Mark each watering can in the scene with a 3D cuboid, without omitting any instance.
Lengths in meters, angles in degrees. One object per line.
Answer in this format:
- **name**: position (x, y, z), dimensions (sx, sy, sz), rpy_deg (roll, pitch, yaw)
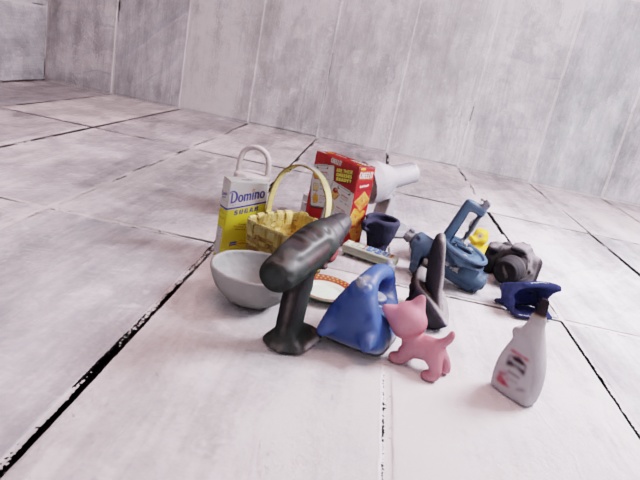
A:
- **watering can**: position (-0.183, -0.157, 1.535), dimensions (0.101, 0.194, 0.172), rpy_deg (7, 18, -12)

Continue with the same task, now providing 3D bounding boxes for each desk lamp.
- **desk lamp**: position (0.194, -0.122, 1.632), dimensions (0.204, 0.213, 0.117), rpy_deg (1, 21, -29)

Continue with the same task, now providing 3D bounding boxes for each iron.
- **iron**: position (0.094, 0.100, 1.014), dimensions (0.118, 0.141, 0.259), rpy_deg (18, 19, 20)

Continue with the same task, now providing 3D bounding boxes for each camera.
- **camera**: position (0.479, 0.055, 1.457), dimensions (0.142, 0.101, 0.137), rpy_deg (23, 21, 31)

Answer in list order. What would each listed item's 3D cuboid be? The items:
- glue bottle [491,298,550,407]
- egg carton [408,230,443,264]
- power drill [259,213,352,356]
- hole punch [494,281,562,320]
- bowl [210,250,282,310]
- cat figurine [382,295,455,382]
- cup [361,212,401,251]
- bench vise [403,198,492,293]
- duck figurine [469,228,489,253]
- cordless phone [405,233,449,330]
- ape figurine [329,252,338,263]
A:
- **glue bottle**: position (0.325, 0.169, 0.897), dimensions (0.037, 0.173, 0.077), rpy_deg (-5, 24, -41)
- **egg carton**: position (0.304, 0.023, 1.497), dimensions (0.107, 0.069, 0.151), rpy_deg (25, 22, 36)
- **power drill**: position (-0.025, 0.069, 0.926), dimensions (0.075, 0.208, 0.230), rpy_deg (19, 19, 22)
- **hole punch**: position (0.459, 0.118, 1.270), dimensions (0.109, 0.091, 0.101), rpy_deg (6, 19, -16)
- **bowl**: position (-0.121, 0.080, 1.048), dimensions (0.167, 0.075, 0.167), rpy_deg (11, 18, -3)
- **cat figurine**: position (0.161, 0.151, 0.940), dimensions (0.127, 0.118, 0.067), rpy_deg (22, 21, 30)
- **cup**: position (0.144, -0.013, 1.465), dimensions (0.118, 0.095, 0.091), rpy_deg (-5, 24, -42)
- **bench vise**: position (0.302, -0.001, 1.324), dimensions (0.207, 0.220, 0.121), rpy_deg (12, 18, 2)
- **duck figurine**: position (0.447, 0.010, 1.598), dimensions (0.105, 0.086, 0.077), rpy_deg (2, 20, -28)
- **cordless phone**: position (0.227, 0.068, 1.124), dimensions (0.094, 0.185, 0.148), rpy_deg (13, 18, 6)
- **ape figurine**: position (0.012, 0.005, 1.332), dimensions (0.076, 0.092, 0.077), rpy_deg (3, 20, -26)
